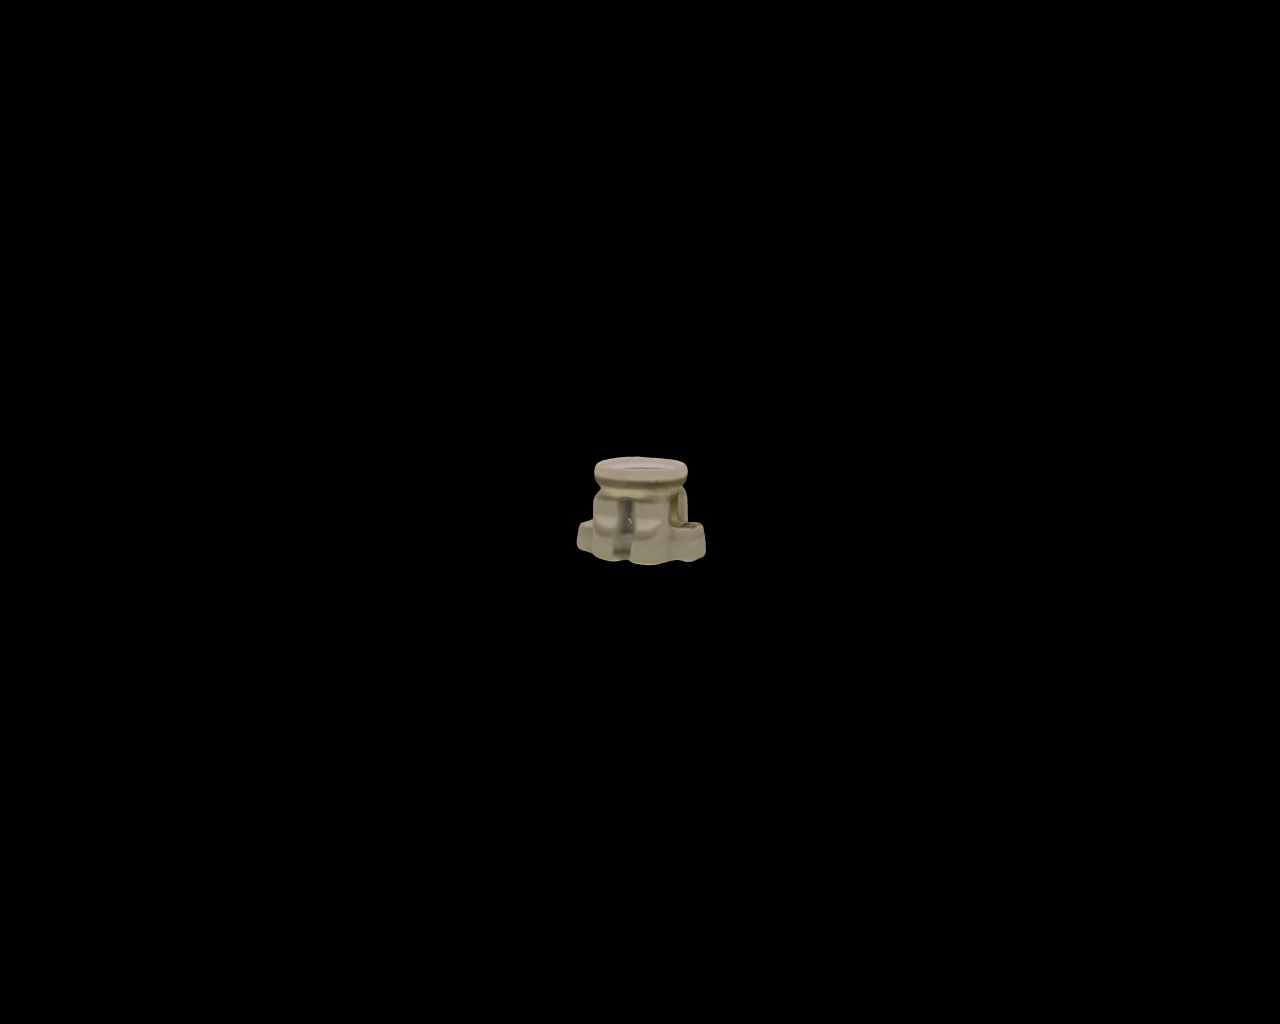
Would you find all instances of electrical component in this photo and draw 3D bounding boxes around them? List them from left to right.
[{"bbox_3d":[0.001,-0.003,0.650,0.078,0.057,0.058,5,12,24],"label":"electrical component"}]
